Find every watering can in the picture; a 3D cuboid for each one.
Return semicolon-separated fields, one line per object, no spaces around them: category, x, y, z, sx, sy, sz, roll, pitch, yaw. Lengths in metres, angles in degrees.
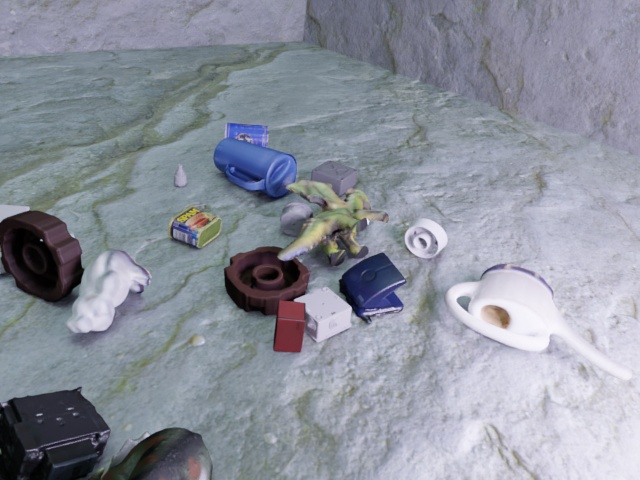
watering can;0.427;0.154;1.032;0.349;0.102;0.228;20;32;19

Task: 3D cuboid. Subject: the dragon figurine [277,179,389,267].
dragon figurine;0.004;-0.062;1.236;0.412;0.120;0.246;-9;41;-43

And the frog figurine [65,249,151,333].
frog figurine;-0.403;0.095;0.938;0.136;0.121;0.162;-9;22;45
